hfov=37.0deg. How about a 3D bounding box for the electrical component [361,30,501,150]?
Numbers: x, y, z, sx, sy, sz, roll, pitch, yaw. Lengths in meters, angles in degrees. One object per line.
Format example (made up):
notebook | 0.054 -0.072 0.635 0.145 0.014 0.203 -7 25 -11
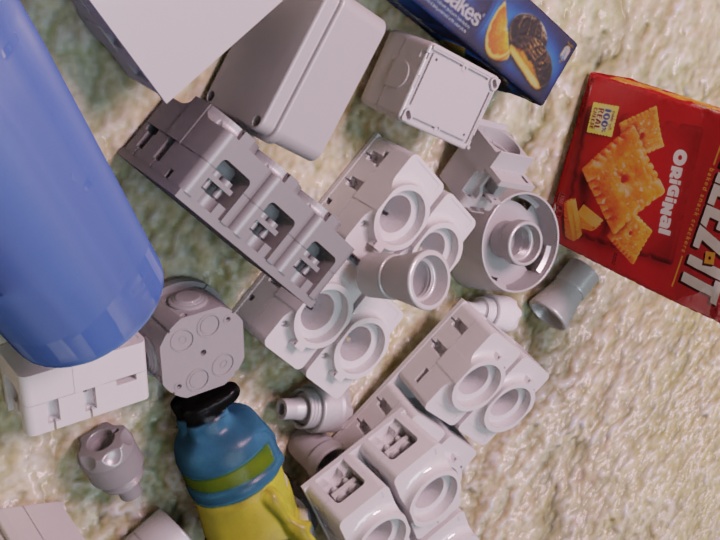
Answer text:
electrical component | 0.057 -0.138 0.834 0.096 0.061 0.061 17 101 -42

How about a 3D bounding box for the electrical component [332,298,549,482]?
electrical component | 0.071 0.131 0.965 0.186 0.060 0.105 -48 134 6

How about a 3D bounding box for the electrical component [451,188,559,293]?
electrical component | 0.128 -0.027 0.964 0.099 0.064 0.099 -7 103 -32

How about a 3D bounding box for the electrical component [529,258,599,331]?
electrical component | 0.202 0.021 1.048 0.065 0.044 0.044 -49 133 -14

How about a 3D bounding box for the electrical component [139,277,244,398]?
electrical component | -0.127 0.050 0.793 0.080 0.051 0.080 -18 123 -31

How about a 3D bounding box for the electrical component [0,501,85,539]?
electrical component | -0.230 0.218 0.767 0.061 0.096 0.061 1 112 -38

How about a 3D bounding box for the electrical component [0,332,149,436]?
electrical component | -0.198 0.067 0.746 0.089 0.050 0.055 -17 122 -32

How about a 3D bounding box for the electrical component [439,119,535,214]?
electrical component | 0.102 -0.086 0.894 0.042 0.081 0.063 7 130 -40

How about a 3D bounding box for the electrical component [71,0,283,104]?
electrical component | -0.140 -0.209 0.641 0.105 0.060 0.186 -44 132 -12

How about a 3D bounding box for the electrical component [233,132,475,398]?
electrical component | 0.000 0.000 0.862 0.186 0.060 0.105 -52 133 -5

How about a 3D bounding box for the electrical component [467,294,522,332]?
electrical component | 0.119 0.038 0.995 0.061 0.035 0.035 11 105 -40

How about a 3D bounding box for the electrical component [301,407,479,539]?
electrical component | 0.035 0.220 0.908 0.105 0.060 0.186 -36 134 -17

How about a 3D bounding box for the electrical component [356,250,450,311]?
electrical component | 0.029 0.005 0.798 0.044 0.065 0.044 -4 96 -42

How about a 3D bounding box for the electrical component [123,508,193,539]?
electrical component | -0.159 0.224 0.857 0.047 0.055 0.055 -44 132 -17

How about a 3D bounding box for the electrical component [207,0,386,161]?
electrical component | -0.046 -0.142 0.740 0.057 0.078 0.113 23 97 -46

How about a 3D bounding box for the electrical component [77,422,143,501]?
electrical component | -0.183 0.147 0.805 0.043 0.043 0.062 -34 131 -20

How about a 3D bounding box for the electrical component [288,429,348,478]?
electrical component | -0.036 0.158 0.926 0.040 0.046 0.040 -18 123 -31

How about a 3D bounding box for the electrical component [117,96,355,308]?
electrical component | -0.081 -0.050 0.751 0.061 0.089 0.150 -52 133 -5

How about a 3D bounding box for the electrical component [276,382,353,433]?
electrical component | -0.041 0.115 0.902 0.062 0.043 0.043 3 110 -38
